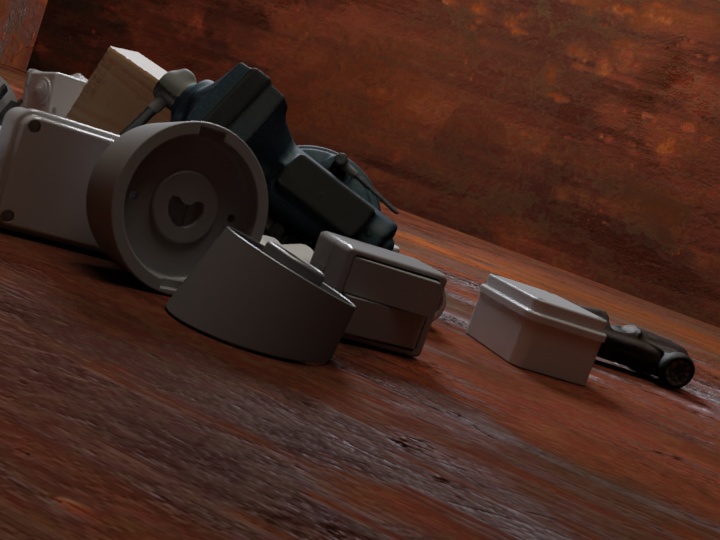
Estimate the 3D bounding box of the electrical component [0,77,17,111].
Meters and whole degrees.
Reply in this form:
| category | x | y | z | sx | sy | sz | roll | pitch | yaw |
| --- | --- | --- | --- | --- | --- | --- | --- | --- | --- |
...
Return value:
| category | x | y | z | sx | sy | sz | roll | pitch | yaw |
| --- | --- | --- | --- | --- | --- | --- | --- | --- | --- |
| electrical component | -0.345 | -0.140 | 0.954 | 0.080 | 0.080 | 0.051 | 17 | 1 | -19 |

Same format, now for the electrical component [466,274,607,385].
| category | x | y | z | sx | sy | sz | roll | pitch | yaw |
| --- | --- | --- | --- | --- | --- | --- | --- | --- | --- |
| electrical component | 0.150 | 0.049 | 0.924 | 0.078 | 0.057 | 0.113 | 17 | 6 | -20 |

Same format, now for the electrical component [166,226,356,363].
| category | x | y | z | sx | sy | sz | roll | pitch | yaw |
| --- | --- | --- | --- | --- | --- | --- | --- | --- | --- |
| electrical component | -0.055 | 0.019 | 0.631 | 0.099 | 0.064 | 0.099 | 32 | 1 | -1 |

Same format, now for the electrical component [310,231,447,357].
| category | x | y | z | sx | sy | sz | roll | pitch | yaw |
| --- | --- | --- | --- | --- | --- | --- | --- | --- | --- |
| electrical component | 0.014 | 0.019 | 0.740 | 0.096 | 0.061 | 0.061 | 16 | 7 | -26 |

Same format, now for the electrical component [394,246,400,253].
| category | x | y | z | sx | sy | sz | roll | pitch | yaw |
| --- | --- | --- | --- | --- | --- | --- | --- | --- | --- |
| electrical component | 0.007 | -0.007 | 1.014 | 0.055 | 0.047 | 0.055 | 19 | 6 | -2 |

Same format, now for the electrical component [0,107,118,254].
| category | x | y | z | sx | sy | sz | roll | pitch | yaw |
| --- | --- | --- | --- | --- | --- | --- | --- | --- | --- |
| electrical component | -0.185 | -0.056 | 0.714 | 0.113 | 0.078 | 0.057 | 16 | 4 | -31 |

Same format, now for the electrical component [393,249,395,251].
| category | x | y | z | sx | sy | sz | roll | pitch | yaw |
| --- | --- | --- | --- | --- | --- | --- | --- | --- | --- |
| electrical component | 0.000 | 0.000 | 0.934 | 0.043 | 0.043 | 0.081 | 18 | -12 | -15 |

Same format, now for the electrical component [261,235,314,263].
| category | x | y | z | sx | sy | sz | roll | pitch | yaw |
| --- | --- | --- | --- | --- | --- | --- | --- | --- | --- |
| electrical component | -0.063 | -0.001 | 0.756 | 0.055 | 0.045 | 0.045 | 13 | 9 | -46 |

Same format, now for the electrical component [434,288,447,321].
| category | x | y | z | sx | sy | sz | roll | pitch | yaw |
| --- | --- | --- | --- | --- | --- | --- | --- | --- | --- |
| electrical component | 0.047 | 0.020 | 0.917 | 0.045 | 0.045 | 0.055 | 18 | 6 | -9 |

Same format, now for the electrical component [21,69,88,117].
| category | x | y | z | sx | sy | sz | roll | pitch | yaw |
| --- | --- | --- | --- | --- | --- | --- | --- | --- | --- |
| electrical component | -0.315 | -0.162 | 1.157 | 0.048 | 0.099 | 0.100 | 9 | -1 | 37 |

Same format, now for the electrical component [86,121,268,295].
| category | x | y | z | sx | sy | sz | roll | pitch | yaw |
| --- | --- | --- | --- | --- | --- | --- | --- | --- | --- |
| electrical component | -0.119 | -0.042 | 0.678 | 0.108 | 0.108 | 0.060 | 15 | 2 | -39 |
